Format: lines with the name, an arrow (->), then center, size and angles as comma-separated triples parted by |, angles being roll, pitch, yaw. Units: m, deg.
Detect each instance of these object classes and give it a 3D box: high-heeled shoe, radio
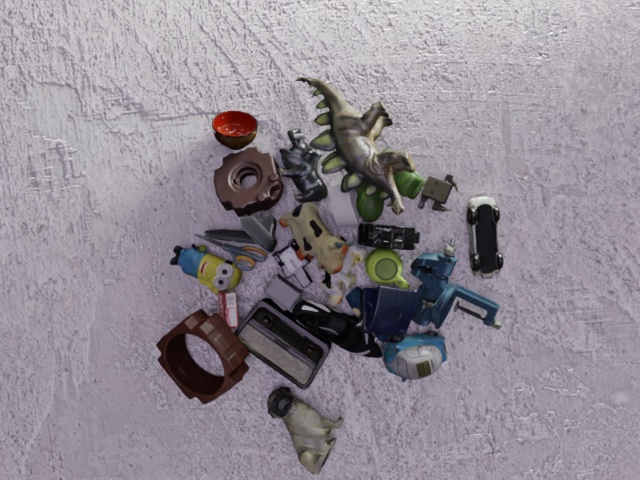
high-heeled shoe -> 0.046, 0.222, 1.302 | 0.249, 0.145, 0.086 | 30, 95, 5
radio -> -0.090, 0.254, 1.349 | 0.230, 0.073, 0.131 | 34, 94, 3

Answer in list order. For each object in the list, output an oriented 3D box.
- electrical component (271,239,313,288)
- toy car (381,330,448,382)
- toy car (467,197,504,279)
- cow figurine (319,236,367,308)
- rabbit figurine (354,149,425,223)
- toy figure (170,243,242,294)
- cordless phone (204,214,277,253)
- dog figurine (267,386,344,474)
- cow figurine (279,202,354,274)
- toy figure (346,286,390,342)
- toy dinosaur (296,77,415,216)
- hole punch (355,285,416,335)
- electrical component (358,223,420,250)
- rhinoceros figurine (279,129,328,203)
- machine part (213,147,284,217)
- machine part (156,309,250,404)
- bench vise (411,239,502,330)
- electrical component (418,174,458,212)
electrical component -> -0.060, 0.063, 1.355 | 0.075, 0.048, 0.119 | -39, 89, 5
toy car -> 0.235, 0.289, 1.300 | 0.162, 0.103, 0.109 | -11, 111, 3
toy car -> 0.402, -0.005, 1.313 | 0.074, 0.056, 0.201 | -5, 93, -1
cow figurine -> 0.044, 0.079, 1.337 | 0.098, 0.068, 0.167 | 28, 90, 9
rabbit figurine -> 0.144, -0.126, 1.302 | 0.159, 0.121, 0.170 | 43, 106, 7
toy figure -> -0.284, 0.066, 1.359 | 0.180, 0.089, 0.082 | 21, 117, 13
cordless phone -> -0.200, -0.018, 1.314 | 0.184, 0.146, 0.088 | 3, 85, 1
dog figurine -> -0.058, 0.479, 1.352 | 0.191, 0.121, 0.172 | 21, 90, 18
cow figurine -> -0.003, -0.004, 1.297 | 0.127, 0.085, 0.195 | -39, 70, 29
toy figure -> 0.125, 0.188, 1.335 | 0.064, 0.058, 0.154 | -38, 86, -17
toy dinosaur -> 0.077, -0.239, 1.250 | 0.199, 0.105, 0.471 | -27, 62, 9
hole punch -> 0.163, 0.167, 1.279 | 0.142, 0.092, 0.116 | 11, 70, -27
electrical component -> 0.169, -0.008, 1.294 | 0.134, 0.115, 0.058 | 4, 95, -16
rhinoceros figurine -> -0.044, -0.182, 1.336 | 0.112, 0.073, 0.190 | -22, 90, 6
machine part -> -0.179, -0.146, 1.329 | 0.179, 0.056, 0.179 | -4, 69, 11
machine part -> -0.288, 0.286, 1.327 | 0.201, 0.087, 0.201 | -38, 92, 30
bench vise -> 0.325, 0.130, 1.279 | 0.241, 0.129, 0.223 | 26, 102, 21
electrical component -> 0.295, -0.115, 1.325 | 0.078, 0.045, 0.102 | 18, 92, 23
